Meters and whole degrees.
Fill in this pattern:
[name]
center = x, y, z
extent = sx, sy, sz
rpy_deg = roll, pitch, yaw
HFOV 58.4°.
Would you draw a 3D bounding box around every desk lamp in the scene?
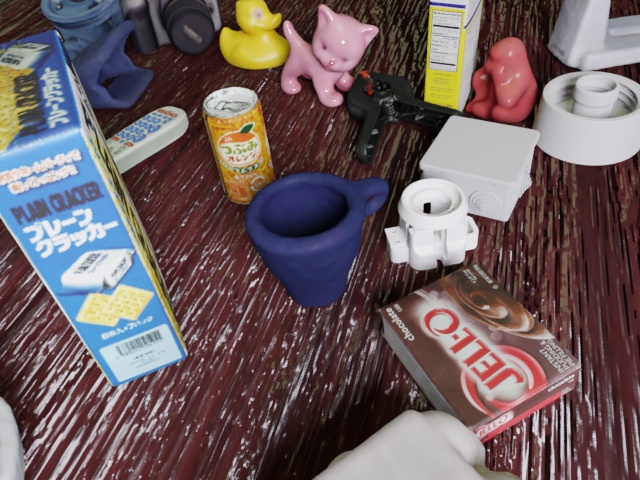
[desk lamp]
center = 0.319, -0.314, 0.657
extent = 0.203, 0.214, 0.118
rpy_deg = -10, 43, -1

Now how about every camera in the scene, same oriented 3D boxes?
[camera]
center = -0.215, -0.333, 0.843
extent = 0.143, 0.101, 0.136
rpy_deg = -17, 44, -9

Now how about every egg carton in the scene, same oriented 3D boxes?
[egg carton]
center = 0.042, 0.162, 0.305
extent = 0.150, 0.069, 0.107
rpy_deg = -30, 47, -21

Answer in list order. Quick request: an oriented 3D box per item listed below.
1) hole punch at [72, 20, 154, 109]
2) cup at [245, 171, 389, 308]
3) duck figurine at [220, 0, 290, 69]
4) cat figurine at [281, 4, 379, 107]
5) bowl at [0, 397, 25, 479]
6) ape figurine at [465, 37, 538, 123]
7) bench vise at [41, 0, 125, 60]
[hole punch]
center = -0.289, -0.230, 0.753
extent = 0.101, 0.091, 0.108
rpy_deg = 1, 44, 10
[cup]
center = 0.004, 0.002, 0.461
extent = 0.118, 0.095, 0.091
rpy_deg = -25, 45, -16
[duck figurine]
center = -0.094, -0.290, 0.790
extent = 0.104, 0.086, 0.077
rpy_deg = 10, 46, 19
[cat figurine]
center = 0.006, -0.231, 0.688
extent = 0.127, 0.118, 0.067
rpy_deg = 24, 52, 30
[bowl]
center = -0.248, 0.169, 0.339
extent = 0.167, 0.075, 0.167
rpy_deg = -4, 43, 4
[ape figurine]
center = 0.198, -0.174, 0.617
extent = 0.076, 0.092, 0.078
rpy_deg = 1, 44, 10
[bench vise]
center = -0.347, -0.392, 0.839
extent = 0.121, 0.220, 0.207
rpy_deg = -7, 43, 1
